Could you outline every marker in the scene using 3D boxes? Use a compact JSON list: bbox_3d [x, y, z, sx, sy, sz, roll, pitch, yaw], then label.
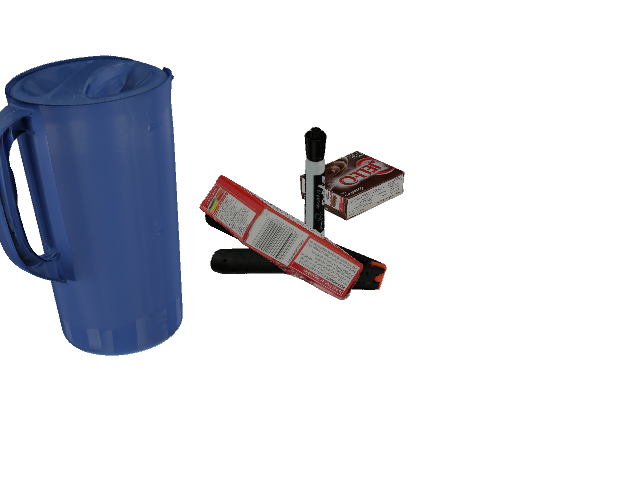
[{"bbox_3d":[-0.005,-0.047,0.947,0.020,0.121,0.020,1,38,-1],"label":"marker"}]

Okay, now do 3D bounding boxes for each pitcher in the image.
[{"bbox_3d":[-0.189,-0.024,0.903,0.149,0.243,0.145,-5,26,-4],"label":"pitcher"}]

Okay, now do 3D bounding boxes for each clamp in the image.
[{"bbox_3d":[-0.030,0.020,1.160,0.210,0.036,0.164,16,18,-6],"label":"clamp"}]

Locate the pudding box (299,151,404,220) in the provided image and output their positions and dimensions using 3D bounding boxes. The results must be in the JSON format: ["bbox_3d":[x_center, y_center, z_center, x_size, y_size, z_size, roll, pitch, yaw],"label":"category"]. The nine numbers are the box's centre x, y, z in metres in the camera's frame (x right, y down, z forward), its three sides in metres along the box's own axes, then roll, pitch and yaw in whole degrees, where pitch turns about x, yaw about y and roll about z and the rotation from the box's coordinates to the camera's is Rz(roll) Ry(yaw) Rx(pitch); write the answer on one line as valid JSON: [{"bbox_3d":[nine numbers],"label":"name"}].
[{"bbox_3d":[0.043,-0.075,1.426,0.113,0.039,0.090,-28,39,-35],"label":"pudding box"}]

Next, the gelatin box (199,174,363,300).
[{"bbox_3d":[-0.025,-0.002,0.686,0.089,0.030,0.073,31,3,-34],"label":"gelatin box"}]
